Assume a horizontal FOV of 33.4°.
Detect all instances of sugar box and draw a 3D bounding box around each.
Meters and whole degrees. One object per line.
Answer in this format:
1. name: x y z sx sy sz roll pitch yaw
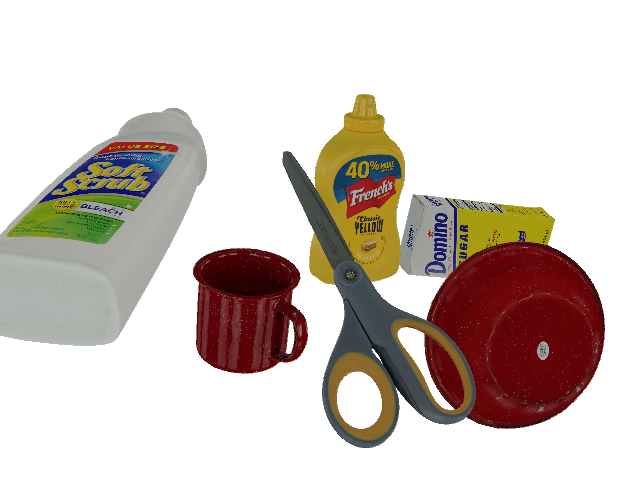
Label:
1. sugar box: 0.189 0.000 1.300 0.176 0.093 0.048 3 22 -20

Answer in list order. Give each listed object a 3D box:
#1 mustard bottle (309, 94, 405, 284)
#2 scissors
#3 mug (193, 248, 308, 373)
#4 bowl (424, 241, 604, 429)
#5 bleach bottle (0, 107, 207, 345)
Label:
1. mustard bottle: 0.040 -0.054 1.092 0.096 0.192 0.058 -6 20 -25
2. scissors: 0.008 0.040 0.640 0.096 0.202 0.016 -37 -20 -16
3. mug: -0.058 0.067 0.934 0.117 0.081 0.093 23 30 31
4. bowl: 0.170 0.084 0.875 0.162 0.162 0.055 0 7 -12
5. bleach bottle: -0.146 -0.028 0.750 0.102 0.068 0.250 6 33 8
